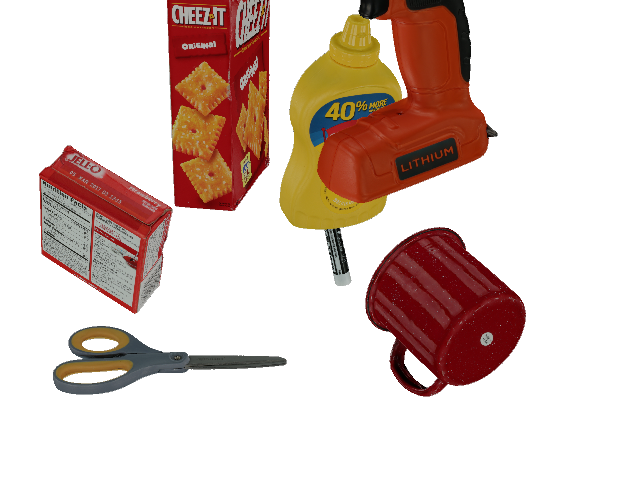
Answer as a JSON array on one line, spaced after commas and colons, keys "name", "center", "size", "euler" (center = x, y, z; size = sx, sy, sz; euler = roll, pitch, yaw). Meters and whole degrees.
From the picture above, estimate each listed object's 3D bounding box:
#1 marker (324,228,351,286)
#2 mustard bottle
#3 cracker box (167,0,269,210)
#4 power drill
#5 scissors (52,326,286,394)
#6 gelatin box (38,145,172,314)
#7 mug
[{"name": "marker", "center": [0.015, -0.005, 1.187], "size": [0.020, 0.121, 0.020], "euler": [-10, 28, 5]}, {"name": "mustard bottle", "center": [0.020, -0.101, 0.906], "size": [0.096, 0.192, 0.058], "euler": [-9, 40, -20]}, {"name": "cracker box", "center": [-0.097, -0.157, 1.084], "size": [0.072, 0.214, 0.164], "euler": [5, 22, 9]}, {"name": "power drill", "center": [0.030, -0.118, 0.590], "size": [0.184, 0.188, 0.057], "euler": [-20, 36, -22]}, {"name": "scissors", "center": [-0.140, 0.100, 0.961], "size": [0.201, 0.016, 0.096], "euler": [-8, 33, -18]}, {"name": "gelatin box", "center": [-0.129, -0.006, 0.634], "size": [0.073, 0.030, 0.089], "euler": [31, -36, 8]}, {"name": "mug", "center": [0.088, 0.061, 0.774], "size": [0.093, 0.117, 0.082], "euler": [9, 26, -42]}]
